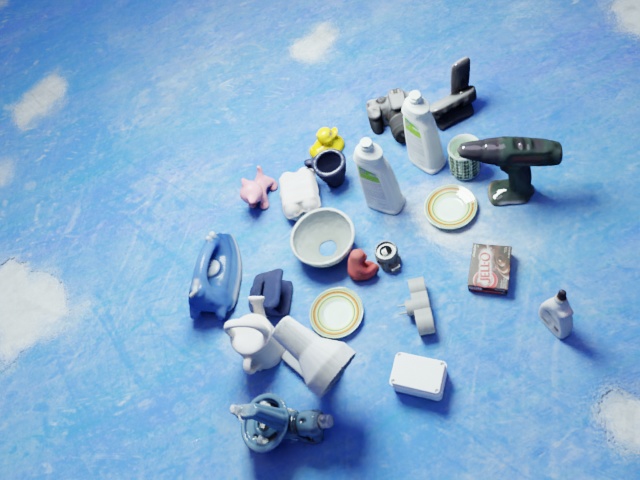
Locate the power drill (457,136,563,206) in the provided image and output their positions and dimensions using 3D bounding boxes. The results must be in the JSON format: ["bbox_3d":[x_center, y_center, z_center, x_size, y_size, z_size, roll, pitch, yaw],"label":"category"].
[{"bbox_3d":[0.443,-0.168,1.349,0.229,0.209,0.075,-6,60,13],"label":"power drill"}]

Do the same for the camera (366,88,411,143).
[{"bbox_3d":[0.205,-0.339,1.577,0.143,0.101,0.136,-13,58,8],"label":"camera"}]

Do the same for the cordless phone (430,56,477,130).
[{"bbox_3d":[0.341,-0.398,1.522,0.147,0.185,0.094,-32,58,-3],"label":"cordless phone"}]

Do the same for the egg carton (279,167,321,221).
[{"bbox_3d":[-0.055,-0.126,1.547,0.107,0.069,0.150,-16,58,7],"label":"egg carton"}]

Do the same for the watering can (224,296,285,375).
[{"bbox_3d":[-0.155,0.213,1.308,0.101,0.194,0.172,-21,58,4],"label":"watering can"}]

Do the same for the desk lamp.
[{"bbox_3d":[-0.015,0.252,1.235,0.202,0.214,0.118,34,74,29],"label":"desk lamp"}]

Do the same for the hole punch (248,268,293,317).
[{"bbox_3d":[-0.128,0.132,1.408,0.101,0.091,0.108,-3,61,14],"label":"hole punch"}]

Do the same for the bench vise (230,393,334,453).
[{"bbox_3d":[-0.086,0.363,1.188,0.207,0.220,0.121,-21,58,3],"label":"bench vise"}]

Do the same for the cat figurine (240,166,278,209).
[{"bbox_3d":[-0.176,-0.142,1.561,0.067,0.118,0.128,8,64,20],"label":"cat figurine"}]

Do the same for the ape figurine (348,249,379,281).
[{"bbox_3d":[0.097,0.054,1.389,0.076,0.092,0.077,-31,58,-3],"label":"ape figurine"}]

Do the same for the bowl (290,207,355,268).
[{"bbox_3d":[0.013,0.005,1.450,0.167,0.075,0.167,-7,60,12],"label":"bowl"}]

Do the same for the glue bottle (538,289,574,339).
[{"bbox_3d":[0.491,0.143,1.179,0.037,0.173,0.078,-32,58,-3],"label":"glue bottle"}]

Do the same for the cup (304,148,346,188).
[{"bbox_3d":[0.020,-0.185,1.545,0.117,0.095,0.092,5,63,18],"label":"cup"}]

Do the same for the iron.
[{"bbox_3d":[-0.275,0.067,1.456,0.118,0.142,0.258,-2,61,15],"label":"iron"}]

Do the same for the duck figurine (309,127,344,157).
[{"bbox_3d":[0.013,-0.277,1.604,0.104,0.086,0.077,-31,58,-3],"label":"duck figurine"}]
